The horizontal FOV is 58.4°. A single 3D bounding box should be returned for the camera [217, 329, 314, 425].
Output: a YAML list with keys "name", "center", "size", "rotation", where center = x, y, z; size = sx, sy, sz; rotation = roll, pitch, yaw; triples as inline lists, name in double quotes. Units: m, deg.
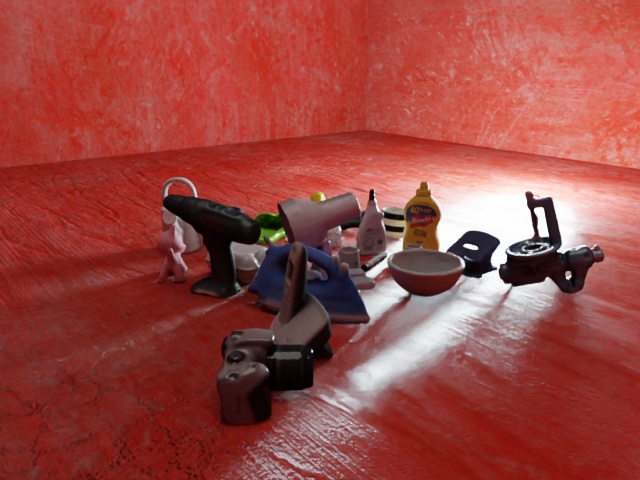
- name: "camera"
  center: [-0.078, 0.191, 0.854]
  size: [0.137, 0.101, 0.143]
  rotation: [-1, 18, -2]

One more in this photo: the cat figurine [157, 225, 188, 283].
- name: "cat figurine"
  center: [-0.347, 0.026, 1.337]
  size: [0.067, 0.118, 0.127]
  rotation: [-4, 18, -11]

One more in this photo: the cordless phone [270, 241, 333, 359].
- name: "cordless phone"
  center: [-0.034, 0.105, 0.982]
  size: [0.094, 0.185, 0.147]
  rotation: [-7, 19, -20]

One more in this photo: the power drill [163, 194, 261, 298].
- name: "power drill"
  center: [-0.235, 0.012, 1.234]
  size: [0.229, 0.208, 0.076]
  rotation: [7, 19, 20]

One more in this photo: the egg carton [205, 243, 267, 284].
- name: "egg carton"
  center: [-0.188, 0.049, 1.344]
  size: [0.149, 0.069, 0.107]
  rotation: [12, 21, 32]

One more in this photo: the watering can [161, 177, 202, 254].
- name: "watering can"
  center: [-0.365, -0.067, 1.501]
  size: [0.101, 0.194, 0.172]
  rotation: [-6, 19, -18]

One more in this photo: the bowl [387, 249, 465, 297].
- name: "bowl"
  center: [0.228, 0.078, 1.246]
  size: [0.167, 0.075, 0.167]
  rotation: [0, 18, 0]

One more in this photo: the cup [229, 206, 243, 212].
- name: "cup"
  center: [-0.265, -0.040, 1.581]
  size: [0.117, 0.095, 0.092]
  rotation: [16, 24, 41]

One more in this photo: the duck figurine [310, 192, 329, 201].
- name: "duck figurine"
  center: [-0.014, -0.109, 1.810]
  size: [0.105, 0.086, 0.077]
  rotation: [-4, 18, -12]

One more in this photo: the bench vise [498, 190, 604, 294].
- name: "bench vise"
  center: [0.504, -0.001, 1.255]
  size: [0.207, 0.220, 0.121]
  rotation: [-2, 18, -5]

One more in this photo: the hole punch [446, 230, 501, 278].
- name: "hole punch"
  center: [0.364, 0.031, 1.365]
  size: [0.101, 0.091, 0.108]
  rotation: [-14, 22, -36]

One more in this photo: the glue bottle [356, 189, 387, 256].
- name: "glue bottle"
  center: [0.133, -0.046, 1.471]
  size: [0.078, 0.173, 0.037]
  rotation: [-3, 18, -9]

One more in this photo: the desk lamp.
- name: "desk lamp"
  center: [0.011, 0.004, 1.248]
  size: [0.203, 0.214, 0.117]
  rotation: [-6, 19, -17]

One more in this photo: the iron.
- name: "iron"
  center: [-0.016, 0.075, 1.147]
  size: [0.257, 0.141, 0.119]
  rotation: [9, 20, 27]
